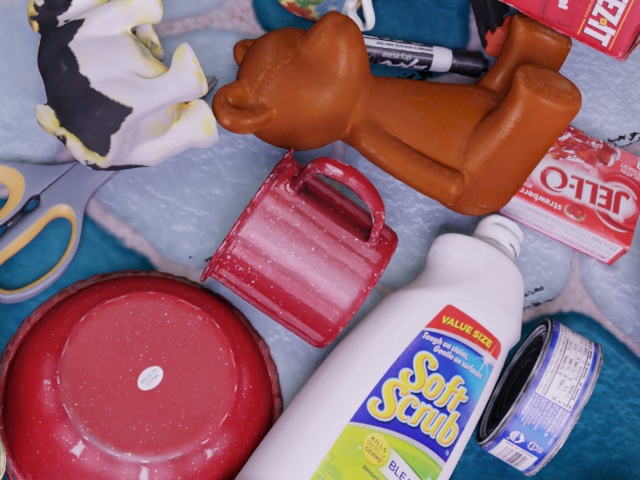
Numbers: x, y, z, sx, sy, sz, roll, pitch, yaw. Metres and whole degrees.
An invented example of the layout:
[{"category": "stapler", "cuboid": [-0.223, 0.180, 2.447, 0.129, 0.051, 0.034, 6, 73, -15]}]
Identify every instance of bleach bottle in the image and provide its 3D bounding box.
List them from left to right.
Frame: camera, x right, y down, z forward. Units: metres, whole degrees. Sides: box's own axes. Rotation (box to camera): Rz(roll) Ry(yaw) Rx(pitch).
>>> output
[{"category": "bleach bottle", "cuboid": [0.046, 0.077, 0.595, 0.102, 0.068, 0.250, 46, 58, -19]}]

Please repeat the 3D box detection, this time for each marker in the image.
[{"category": "marker", "cuboid": [0.058, -0.127, 0.732, 0.121, 0.020, 0.020, 6, 63, -11]}]

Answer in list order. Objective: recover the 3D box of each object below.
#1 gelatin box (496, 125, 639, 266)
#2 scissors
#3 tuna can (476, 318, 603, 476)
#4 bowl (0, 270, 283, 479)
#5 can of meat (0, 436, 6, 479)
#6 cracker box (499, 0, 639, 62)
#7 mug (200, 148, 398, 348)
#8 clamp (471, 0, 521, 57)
[{"category": "gelatin box", "cuboid": [0.170, -0.035, 0.708, 0.089, 0.030, 0.073, 25, 61, -1]}, {"category": "scissors", "cuboid": [-0.151, -0.051, 0.643, 0.096, 0.016, 0.201, 29, 61, 1]}, {"category": "tuna can", "cuboid": [0.123, 0.088, 0.604, 0.034, 0.086, 0.086, 29, 61, 3]}, {"category": "bowl", "cuboid": [-0.094, 0.080, 0.572, 0.162, 0.055, 0.162, 5, 64, -11]}, {"category": "can of meat", "cuboid": [-0.192, 0.093, 0.523, 0.057, 0.084, 0.102, -18, 70, -22]}, {"category": "cracker box", "cuboid": [0.137, -0.212, 0.697, 0.214, 0.072, 0.164, 31, 40, 14]}, {"category": "mug", "cuboid": [-0.004, 0.001, 0.602, 0.081, 0.117, 0.093, 35, 41, -2]}, {"category": "clamp", "cuboid": [0.175, -0.212, 0.792, 0.164, 0.036, 0.210, 21, 60, 0]}]
